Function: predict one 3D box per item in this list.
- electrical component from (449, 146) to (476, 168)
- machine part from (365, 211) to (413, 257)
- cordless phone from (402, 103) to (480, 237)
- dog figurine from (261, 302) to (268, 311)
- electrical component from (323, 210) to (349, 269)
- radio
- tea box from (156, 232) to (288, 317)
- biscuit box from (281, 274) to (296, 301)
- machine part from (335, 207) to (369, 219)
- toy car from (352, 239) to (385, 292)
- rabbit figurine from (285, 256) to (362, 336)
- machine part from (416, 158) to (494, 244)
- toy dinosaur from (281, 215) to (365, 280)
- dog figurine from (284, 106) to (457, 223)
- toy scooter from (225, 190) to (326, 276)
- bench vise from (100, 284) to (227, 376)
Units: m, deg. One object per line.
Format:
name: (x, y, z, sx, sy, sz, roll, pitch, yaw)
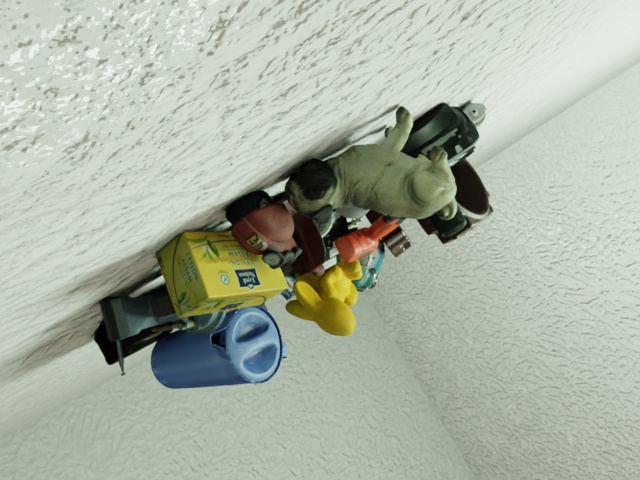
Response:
electrical component: (0.249, -0.170, 1.013, 0.119, 0.048, 0.075, -28, 169, -42)
machine part: (0.148, -0.044, 1.239, 0.056, 0.179, 0.179, -34, 174, 8)
cordless phone: (0.204, -0.110, 0.861, 0.147, 0.184, 0.088, -32, 170, 17)
dog figurine: (-0.187, 0.135, 1.115, 0.108, 0.191, 0.219, -25, -169, 3)
electrical component: (-0.002, -0.003, 1.040, 0.115, 0.134, 0.058, -24, -145, -34)
radio: (-0.342, 0.164, 1.022, 0.131, 0.073, 0.229, -27, 174, -36)
tea box: (-0.133, 0.044, 0.754, 0.068, 0.098, 0.169, -33, 164, 28)
biscuit box: (-0.100, 0.092, 1.381, 0.059, 0.062, 0.203, -42, -163, -5)
machine part: (0.065, -0.087, 0.893, 0.079, 0.079, 0.243, -30, 174, -9)
toy car: (0.097, 0.031, 1.217, 0.162, 0.109, 0.102, -56, 164, -38)
rabbit figurine: (0.018, 0.115, 1.079, 0.162, 0.173, 0.121, 7, 132, -19)
machine part: (0.255, -0.105, 1.101, 0.087, 0.201, 0.201, -38, 171, 40)
toy dinosaur: (-0.010, 0.004, 1.236, 0.198, 0.105, 0.471, -36, 178, 21)
dog figurine: (0.068, -0.058, 0.715, 0.190, 0.172, 0.121, -37, 165, -9)
toy scooter: (-0.048, -0.002, 0.746, 0.075, 0.135, 0.184, -31, 174, 24)
bench vise: (-0.226, 0.105, 0.886, 0.224, 0.129, 0.240, -30, 171, 25)
